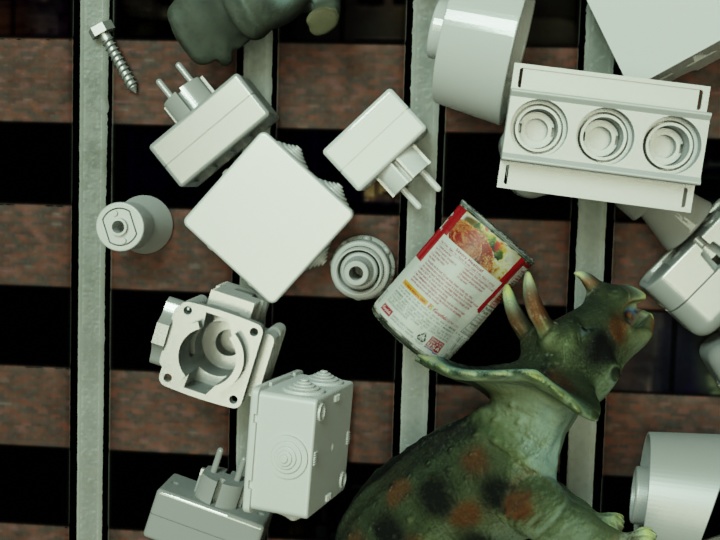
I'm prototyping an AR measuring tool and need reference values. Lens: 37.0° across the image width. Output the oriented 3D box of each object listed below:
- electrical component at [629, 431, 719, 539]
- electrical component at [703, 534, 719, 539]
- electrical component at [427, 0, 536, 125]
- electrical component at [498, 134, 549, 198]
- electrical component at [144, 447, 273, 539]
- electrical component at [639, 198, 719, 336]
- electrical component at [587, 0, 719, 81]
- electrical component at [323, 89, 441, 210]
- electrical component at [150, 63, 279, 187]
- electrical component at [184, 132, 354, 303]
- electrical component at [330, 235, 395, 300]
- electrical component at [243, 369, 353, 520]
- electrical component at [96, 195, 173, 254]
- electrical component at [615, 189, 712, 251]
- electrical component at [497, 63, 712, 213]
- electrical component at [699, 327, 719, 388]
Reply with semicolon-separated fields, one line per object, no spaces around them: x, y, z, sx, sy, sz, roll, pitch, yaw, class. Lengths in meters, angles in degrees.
0.222;0.159;0.747;0.064;0.099;0.099;7;95;11;electrical component
0.263;0.233;0.720;0.089;0.150;0.061;-20;94;6;electrical component
0.079;-0.158;0.732;0.060;0.108;0.108;15;96;10;electrical component
0.148;-0.085;0.752;0.095;0.059;0.053;-15;93;6;electrical component
-0.106;0.170;0.801;0.083;0.047;0.075;19;96;3;electrical component
0.252;-0.003;0.752;0.059;0.054;0.095;43;97;1;electrical component
0.245;-0.208;0.702;0.186;0.060;0.105;-28;81;28;electrical component
0.025;-0.078;0.770;0.066;0.047;0.076;-43;90;7;electrical component
-0.116;-0.114;0.780;0.083;0.047;0.075;-39;90;7;electrical component
-0.063;-0.038;0.780;0.100;0.048;0.099;42;97;1;electrical component
0.000;0.000;0.771;0.048;0.062;0.048;0;94;5;electrical component
-0.041;0.123;0.767;0.048;0.100;0.099;6;95;17;electrical component
-0.166;-0.032;0.781;0.044;0.065;0.044;0;94;5;electrical component
0.212;-0.048;0.757;0.055;0.045;0.045;41;97;1;electrical component
0.153;-0.084;0.688;0.121;0.063;0.078;8;95;5;electrical component
0.291;0.052;0.752;0.095;0.054;0.059;-31;91;7;electrical component
